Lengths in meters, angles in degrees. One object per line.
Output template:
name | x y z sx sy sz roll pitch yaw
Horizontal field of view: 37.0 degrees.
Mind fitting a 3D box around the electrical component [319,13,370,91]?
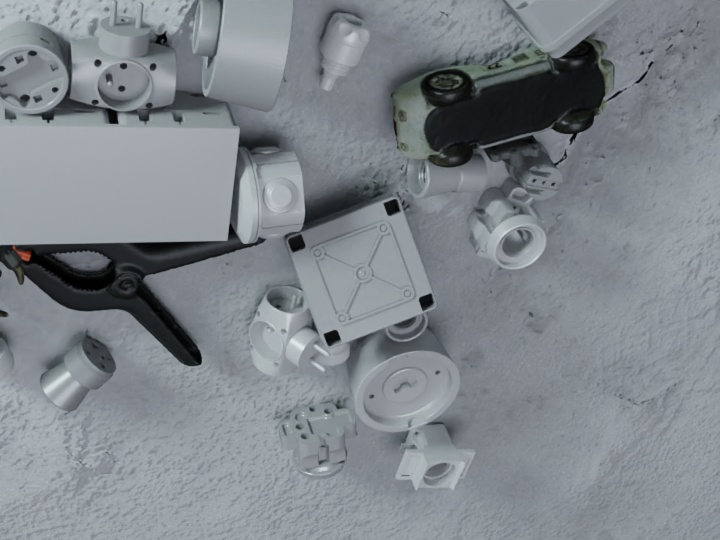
electrical component | -0.017 -0.172 0.859 0.035 0.035 0.061 10 125 -25

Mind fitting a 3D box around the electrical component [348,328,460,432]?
electrical component | 0.040 0.102 1.076 0.108 0.060 0.108 -9 129 -12

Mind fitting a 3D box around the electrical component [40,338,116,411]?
electrical component | -0.256 0.095 0.979 0.055 0.045 0.045 -41 129 14

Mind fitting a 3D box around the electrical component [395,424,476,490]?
electrical component | 0.078 0.201 1.165 0.081 0.063 0.042 4 127 -21

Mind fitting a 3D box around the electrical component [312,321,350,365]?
electrical component | -0.030 0.062 1.036 0.040 0.040 0.046 -8 124 -13

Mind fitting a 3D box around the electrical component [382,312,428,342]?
electrical component | 0.037 0.035 1.026 0.048 0.055 0.066 -28 130 4

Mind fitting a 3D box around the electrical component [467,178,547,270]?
electrical component | 0.139 -0.037 1.003 0.058 0.057 0.078 14 121 -28

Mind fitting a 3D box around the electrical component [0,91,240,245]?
electrical component | -0.197 -0.082 0.850 0.186 0.060 0.105 -2 127 -18

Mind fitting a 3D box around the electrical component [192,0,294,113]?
electrical component | -0.090 -0.173 0.788 0.060 0.108 0.108 6 125 -16

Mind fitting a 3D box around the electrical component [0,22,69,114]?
electrical component | -0.244 -0.150 0.789 0.055 0.047 0.055 -9 129 -12

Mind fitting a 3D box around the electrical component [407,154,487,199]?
electrical component | 0.080 -0.086 0.956 0.065 0.044 0.044 -3 128 -22

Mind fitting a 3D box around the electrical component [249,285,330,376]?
electrical component | -0.061 0.067 1.005 0.044 0.079 0.077 -29 143 -46

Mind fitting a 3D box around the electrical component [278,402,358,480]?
electrical component | -0.042 0.178 1.111 0.078 0.058 0.057 -11 127 -11

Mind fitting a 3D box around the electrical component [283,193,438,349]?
electrical component | 0.000 0.000 0.955 0.109 0.056 0.108 -21 97 -2

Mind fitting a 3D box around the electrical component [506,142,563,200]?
electrical component | 0.159 -0.090 0.975 0.040 0.046 0.040 -9 127 -12

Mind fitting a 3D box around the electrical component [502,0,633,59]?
electrical component | 0.170 -0.231 0.848 0.113 0.078 0.057 -38 126 12

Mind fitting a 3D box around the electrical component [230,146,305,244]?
electrical component | -0.080 -0.064 0.893 0.051 0.080 0.080 -8 129 -20

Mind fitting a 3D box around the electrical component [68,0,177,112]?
electrical component | -0.177 -0.163 0.804 0.077 0.044 0.079 0 126 -19

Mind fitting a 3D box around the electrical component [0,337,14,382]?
electrical component | -0.331 0.069 0.933 0.045 0.045 0.055 -20 131 -3
